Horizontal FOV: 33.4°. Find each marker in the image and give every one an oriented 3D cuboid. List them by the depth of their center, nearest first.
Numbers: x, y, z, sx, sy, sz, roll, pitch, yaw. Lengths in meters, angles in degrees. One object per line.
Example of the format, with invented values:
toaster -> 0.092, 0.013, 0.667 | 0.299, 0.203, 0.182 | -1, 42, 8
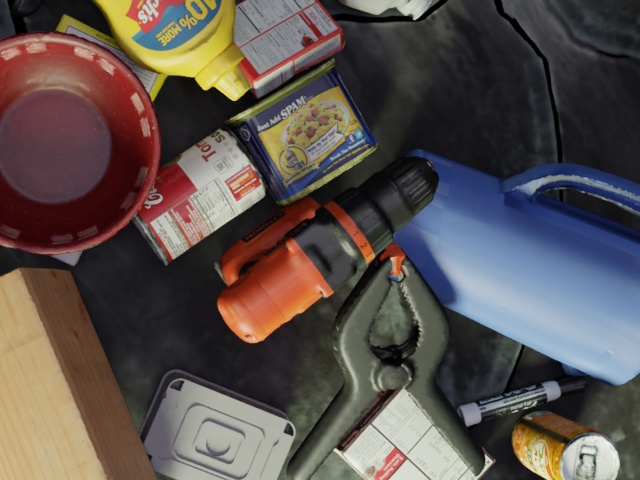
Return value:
marker -> 0.180, 0.140, 0.943 | 0.121, 0.020, 0.020 | -14, 93, -12

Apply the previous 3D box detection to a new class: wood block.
wood block -> -0.201, 0.132, 0.792 | 0.091, 0.090, 0.206 | -25, 82, 8

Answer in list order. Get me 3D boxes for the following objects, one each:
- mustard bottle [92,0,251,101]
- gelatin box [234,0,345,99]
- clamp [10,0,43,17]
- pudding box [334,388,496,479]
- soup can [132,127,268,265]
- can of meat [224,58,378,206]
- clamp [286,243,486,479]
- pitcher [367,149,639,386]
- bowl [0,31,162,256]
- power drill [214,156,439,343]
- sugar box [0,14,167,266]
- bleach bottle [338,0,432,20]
mustard bottle -> -0.120, -0.183, 0.800 | 0.096, 0.058, 0.191 | -42, 98, -9
gelatin box -> -0.036, -0.168, 0.874 | 0.089, 0.030, 0.073 | -33, 68, -11
clamp -> -0.208, -0.270, 0.833 | 0.171, 0.039, 0.120 | -45, 124, -17
pudding box -> 0.079, 0.182, 0.912 | 0.113, 0.039, 0.090 | 45, 83, -11
soup can -> -0.101, -0.036, 0.856 | 0.102, 0.068, 0.068 | -35, 97, -10
can of meat -> -0.013, -0.088, 0.880 | 0.102, 0.057, 0.084 | -32, 99, -10
clamp -> 0.065, 0.106, 0.845 | 0.164, 0.036, 0.210 | 4, 108, -12
pitcher -> 0.168, 0.010, 0.881 | 0.242, 0.145, 0.149 | 23, 81, -9
bowl -> -0.200, -0.071, 0.794 | 0.162, 0.055, 0.162 | 0, 93, -10
power drill -> -0.005, 0.001, 0.816 | 0.184, 0.188, 0.057 | -36, 96, -8
sugar box -> -0.198, -0.078, 0.847 | 0.093, 0.048, 0.176 | 26, 89, -11
bleach bottle -> -0.005, -0.277, 0.878 | 0.250, 0.068, 0.102 | 36, 82, -13
